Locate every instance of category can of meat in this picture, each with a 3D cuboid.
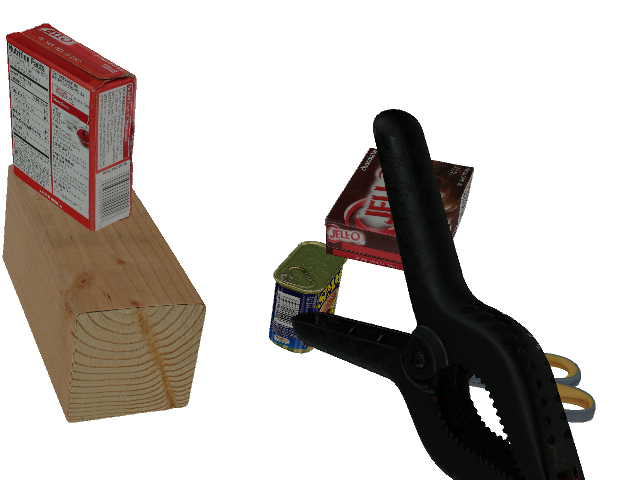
[{"bbox_3d":[-0.015,0.062,1.160,0.057,0.084,0.102,18,30,15],"label":"can of meat"}]

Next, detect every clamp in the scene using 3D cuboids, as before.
[{"bbox_3d":[0.062,0.046,0.535,0.036,0.165,0.210,-11,42,-34],"label":"clamp"}]

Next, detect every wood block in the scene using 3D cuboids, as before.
[{"bbox_3d":[-0.166,0.028,0.786,0.090,0.091,0.206,-3,32,-28],"label":"wood block"}]

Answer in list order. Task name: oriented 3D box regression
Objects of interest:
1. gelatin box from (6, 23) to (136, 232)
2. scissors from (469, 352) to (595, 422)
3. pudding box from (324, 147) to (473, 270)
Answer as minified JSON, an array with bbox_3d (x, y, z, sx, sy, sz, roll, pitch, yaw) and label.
[{"bbox_3d":[-0.132,-0.060,0.567,0.073,0.089,0.030,32,40,30],"label":"gelatin box"},{"bbox_3d":[0.150,0.114,0.963,0.202,0.016,0.096,17,29,16],"label":"scissors"},{"bbox_3d":[0.063,-0.024,0.836,0.090,0.039,0.113,13,37,15],"label":"pudding box"}]
